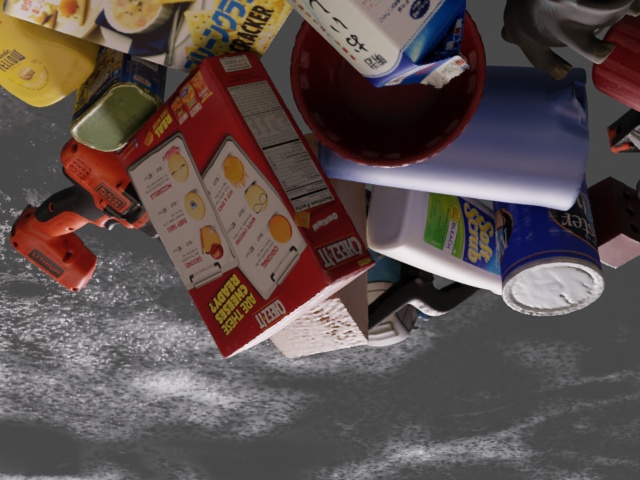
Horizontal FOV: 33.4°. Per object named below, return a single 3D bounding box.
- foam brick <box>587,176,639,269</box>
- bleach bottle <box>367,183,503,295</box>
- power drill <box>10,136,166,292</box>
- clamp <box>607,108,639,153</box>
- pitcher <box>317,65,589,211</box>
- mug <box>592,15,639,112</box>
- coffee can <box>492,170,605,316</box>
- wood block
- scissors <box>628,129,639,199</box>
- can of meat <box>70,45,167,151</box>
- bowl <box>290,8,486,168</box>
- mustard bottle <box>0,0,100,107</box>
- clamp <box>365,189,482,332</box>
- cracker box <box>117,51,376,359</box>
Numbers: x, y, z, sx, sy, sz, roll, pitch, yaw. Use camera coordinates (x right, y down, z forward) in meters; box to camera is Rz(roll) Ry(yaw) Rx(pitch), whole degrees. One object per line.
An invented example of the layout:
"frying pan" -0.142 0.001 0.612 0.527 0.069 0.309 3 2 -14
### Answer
"foam brick" 0.315 -0.019 1.148 0.052 0.078 0.051 22 139 -30
"bleach bottle" 0.164 -0.004 1.170 0.250 0.102 0.068 18 165 -37
"power drill" -0.232 -0.015 1.146 0.184 0.057 0.188 42 130 -18
"clamp" 0.370 -0.118 1.038 0.172 0.039 0.120 -19 141 38
"pitcher" 0.121 -0.098 1.001 0.243 0.145 0.149 5 111 0
"mug" 0.300 -0.152 0.938 0.117 0.082 0.093 -4 123 -51
"coffee can" 0.234 -0.007 1.110 0.103 0.140 0.103 0 145 0
"wood block" -0.008 0.001 1.067 0.090 0.206 0.090 -13 143 18
"scissors" 0.336 -0.071 1.088 0.201 0.016 0.096 12 154 -39
"can of meat" -0.182 -0.140 0.974 0.057 0.084 0.102 27 137 -33
"bowl" 0.058 -0.141 0.901 0.162 0.162 0.055 -5 -178 8
"mustard bottle" -0.292 -0.192 0.924 0.096 0.058 0.191 -20 140 36
"clamp" 0.104 0.045 1.202 0.209 0.164 0.036 17 170 -36
"cracker box" -0.068 -0.029 0.921 0.071 0.214 0.164 -22 169 -45
